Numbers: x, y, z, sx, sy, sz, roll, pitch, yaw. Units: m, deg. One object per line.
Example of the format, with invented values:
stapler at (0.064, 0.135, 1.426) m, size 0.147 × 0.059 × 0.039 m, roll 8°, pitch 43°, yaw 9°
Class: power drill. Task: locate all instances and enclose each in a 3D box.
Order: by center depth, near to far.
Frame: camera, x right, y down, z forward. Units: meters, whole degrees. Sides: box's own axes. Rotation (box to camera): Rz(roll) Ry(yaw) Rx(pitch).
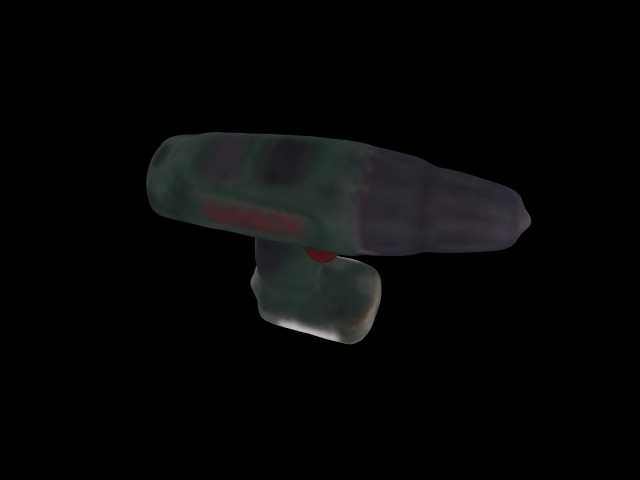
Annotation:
power drill at (0.004, 0.001, 0.400) m, size 0.229 × 0.208 × 0.076 m, roll 13°, pitch 64°, yaw 7°
